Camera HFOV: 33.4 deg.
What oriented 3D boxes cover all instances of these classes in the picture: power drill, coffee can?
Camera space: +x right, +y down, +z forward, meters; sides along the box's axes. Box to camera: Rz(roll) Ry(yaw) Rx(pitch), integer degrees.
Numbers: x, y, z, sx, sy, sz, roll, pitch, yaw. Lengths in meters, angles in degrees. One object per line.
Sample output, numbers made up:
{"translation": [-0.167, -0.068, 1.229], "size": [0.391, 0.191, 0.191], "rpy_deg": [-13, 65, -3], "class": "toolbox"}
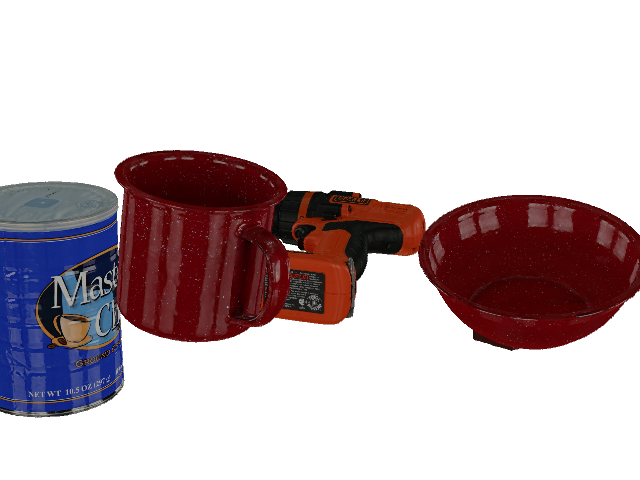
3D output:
{"translation": [-0.016, 0.004, 0.914], "size": [0.185, 0.057, 0.187], "rpy_deg": [5, 23, 17], "class": "power drill"}
{"translation": [-0.192, 0.039, 0.753], "size": [0.103, 0.140, 0.103], "rpy_deg": [1, 18, -1], "class": "coffee can"}

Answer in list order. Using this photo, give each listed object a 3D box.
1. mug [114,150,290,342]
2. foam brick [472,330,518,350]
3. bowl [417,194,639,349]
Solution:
{"translation": [-0.060, 0.007, 0.582], "size": [0.117, 0.081, 0.093], "rpy_deg": [25, 27, 35], "class": "mug"}
{"translation": [0.194, 0.068, 1.103], "size": [0.051, 0.078, 0.053], "rpy_deg": [-14, 20, -43], "class": "foam brick"}
{"translation": [0.151, 0.029, 0.768], "size": [0.162, 0.055, 0.162], "rpy_deg": [-3, 33, 2], "class": "bowl"}
